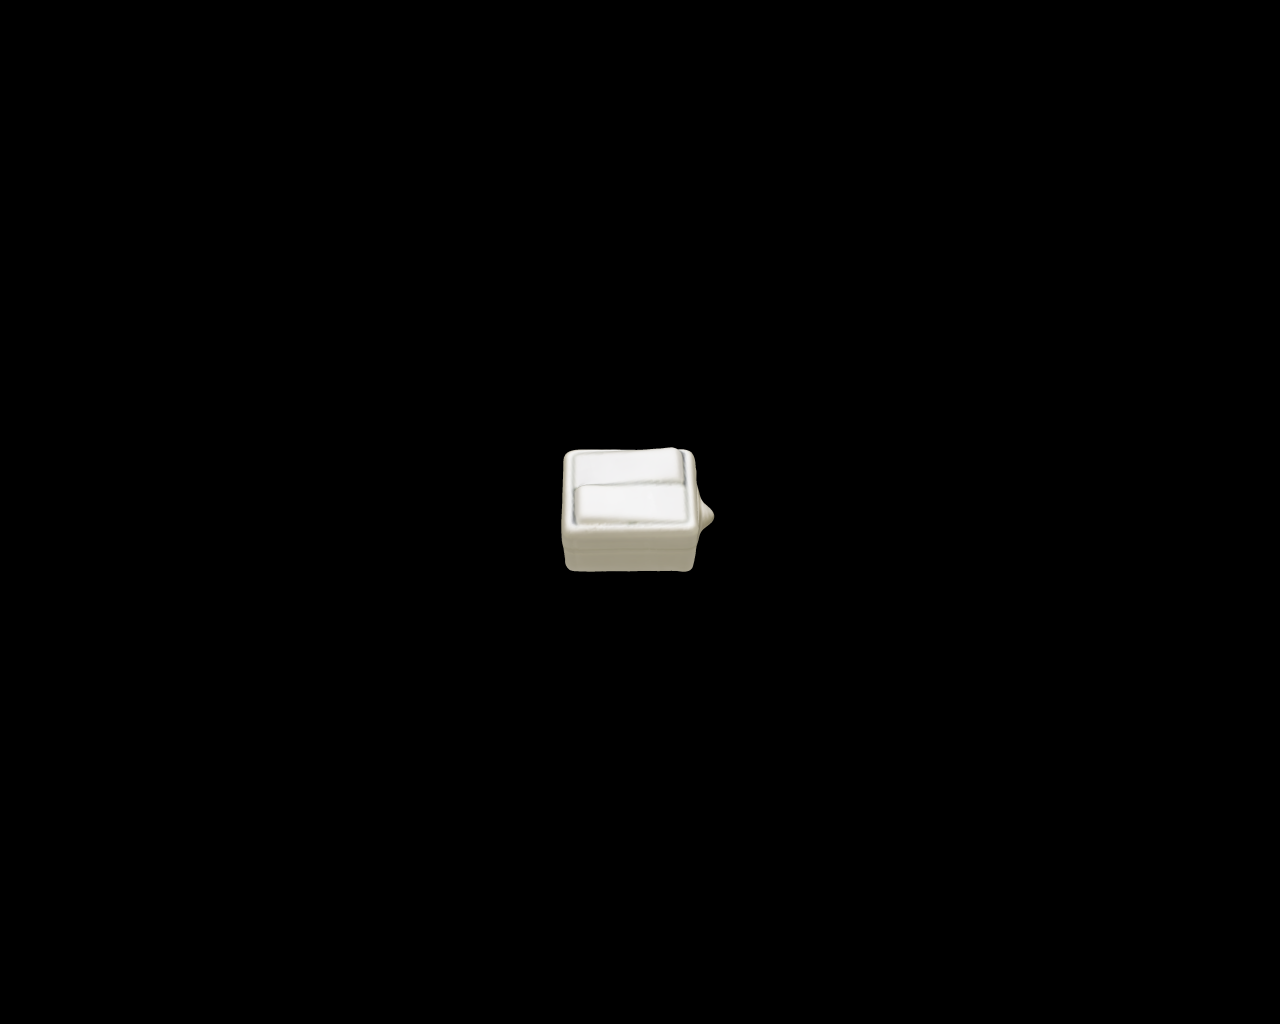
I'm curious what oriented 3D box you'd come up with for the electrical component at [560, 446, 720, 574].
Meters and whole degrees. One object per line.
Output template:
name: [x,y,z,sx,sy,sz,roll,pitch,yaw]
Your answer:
electrical component: [0.001,-0.003,0.650,0.096,0.062,0.061,0,-32,0]
